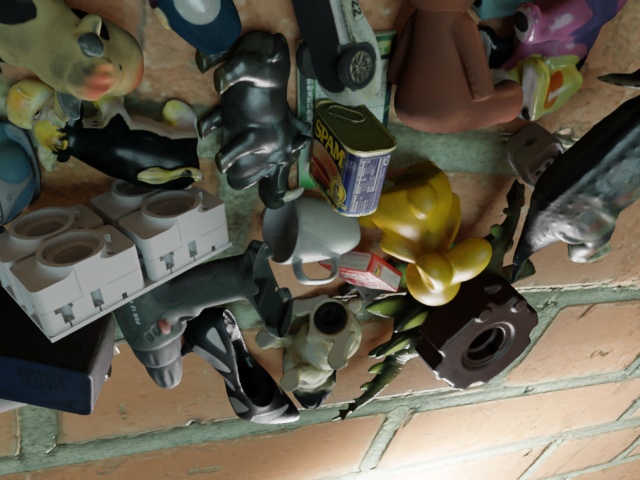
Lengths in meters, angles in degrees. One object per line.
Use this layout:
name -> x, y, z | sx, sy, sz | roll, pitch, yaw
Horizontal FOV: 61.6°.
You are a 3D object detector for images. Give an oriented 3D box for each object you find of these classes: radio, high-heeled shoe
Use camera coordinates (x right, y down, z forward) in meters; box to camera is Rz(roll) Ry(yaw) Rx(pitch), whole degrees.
radio -> -0.333, 0.107, 0.547 | 0.230, 0.073, 0.131 | 14, 142, -6
high-heeled shoe -> -0.092, 0.178, 0.761 | 0.248, 0.086, 0.145 | 34, 128, -24

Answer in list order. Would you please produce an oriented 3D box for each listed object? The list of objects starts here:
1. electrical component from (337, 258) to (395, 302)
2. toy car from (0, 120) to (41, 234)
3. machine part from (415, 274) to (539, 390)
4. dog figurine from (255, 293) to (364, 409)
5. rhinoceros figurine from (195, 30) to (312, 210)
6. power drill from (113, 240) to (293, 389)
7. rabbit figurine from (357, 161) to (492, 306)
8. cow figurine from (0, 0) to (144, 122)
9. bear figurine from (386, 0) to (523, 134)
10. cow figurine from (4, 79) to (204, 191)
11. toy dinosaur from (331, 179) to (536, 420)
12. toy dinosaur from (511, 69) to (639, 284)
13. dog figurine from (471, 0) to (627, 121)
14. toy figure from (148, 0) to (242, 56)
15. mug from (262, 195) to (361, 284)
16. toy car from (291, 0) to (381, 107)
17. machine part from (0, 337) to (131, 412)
electrical component -> 0.074, 0.064, 0.795 | 0.094, 0.021, 0.063 | -32, 136, 4
toy car -> -0.330, -0.044, 0.457 | 0.162, 0.103, 0.109 | -6, 131, -22
machine part -> 0.223, 0.134, 0.755 | 0.179, 0.056, 0.179 | -14, 129, -18
dog figurine -> 0.010, 0.172, 0.824 | 0.172, 0.121, 0.190 | -26, 150, 4
rhinoceros figurine -> -0.063, -0.114, 0.543 | 0.112, 0.073, 0.190 | -21, 134, -22
power drill -> -0.139, 0.079, 0.622 | 0.207, 0.086, 0.231 | -6, 120, 20
rabbit figurine -> 0.134, 0.004, 0.646 | 0.122, 0.162, 0.173 | -21, 110, -15
cow figurine -> -0.221, -0.161, 0.384 | 0.195, 0.127, 0.085 | 19, 122, -33
bear figurine -> 0.125, -0.207, 0.513 | 0.132, 0.120, 0.195 | -24, 122, -41
cow figurine -> -0.191, -0.088, 0.484 | 0.167, 0.098, 0.068 | 6, 133, -29
toy dinosaur -> 0.169, 0.113, 0.819 | 0.198, 0.105, 0.470 | 9, 118, -33
toy dinosaur -> 0.314, -0.076, 0.597 | 0.192, 0.131, 0.404 | 10, 127, -36
dog figurine -> 0.278, -0.247, 0.551 | 0.219, 0.109, 0.191 | -29, 134, -1
toy figure -> -0.121, -0.221, 0.427 | 0.154, 0.058, 0.064 | 49, 61, -43
mug -> -0.001, -0.002, 0.645 | 0.107, 0.109, 0.081 | -1, 154, -36
toy car -> 0.004, -0.211, 0.464 | 0.056, 0.074, 0.201 | -39, 132, -23
machine part -> -0.347, 0.157, 0.647 | 0.243, 0.079, 0.079 | -15, 134, -11
